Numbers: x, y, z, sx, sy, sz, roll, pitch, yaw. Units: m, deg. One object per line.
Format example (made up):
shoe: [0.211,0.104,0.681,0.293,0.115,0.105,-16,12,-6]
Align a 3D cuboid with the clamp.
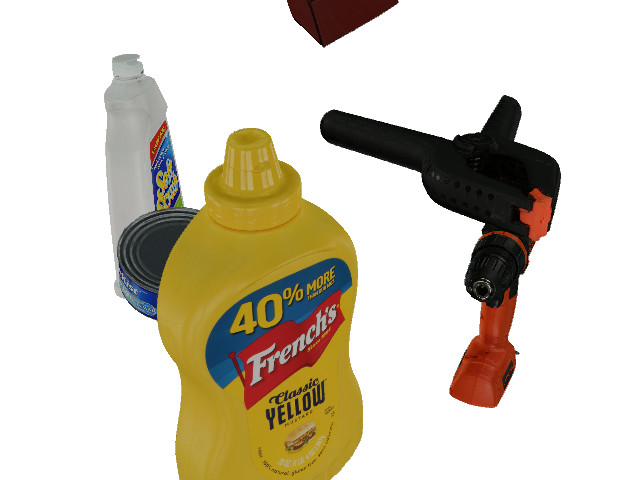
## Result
clamp: [0.096,-0.057,0.751,0.164,0.036,0.210,-5,27,-10]

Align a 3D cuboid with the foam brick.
foam brick: [0.015,-0.205,0.867,0.078,0.053,0.051,-32,-39,-10]

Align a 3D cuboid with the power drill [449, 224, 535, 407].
power drill: [0.174,0.071,1.076,0.057,0.188,0.184,16,28,18]

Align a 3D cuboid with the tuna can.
tuna can: [-0.099,0.017,0.751,0.086,0.034,0.086,4,44,-4]

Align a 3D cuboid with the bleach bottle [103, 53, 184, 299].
bleach bottle: [-0.190,-0.068,1.125,0.068,0.251,0.102,4,26,19]

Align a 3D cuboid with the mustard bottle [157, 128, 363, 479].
mustard bottle: [-0.026,0.037,0.487,0.096,0.192,0.058,-23,39,-27]
